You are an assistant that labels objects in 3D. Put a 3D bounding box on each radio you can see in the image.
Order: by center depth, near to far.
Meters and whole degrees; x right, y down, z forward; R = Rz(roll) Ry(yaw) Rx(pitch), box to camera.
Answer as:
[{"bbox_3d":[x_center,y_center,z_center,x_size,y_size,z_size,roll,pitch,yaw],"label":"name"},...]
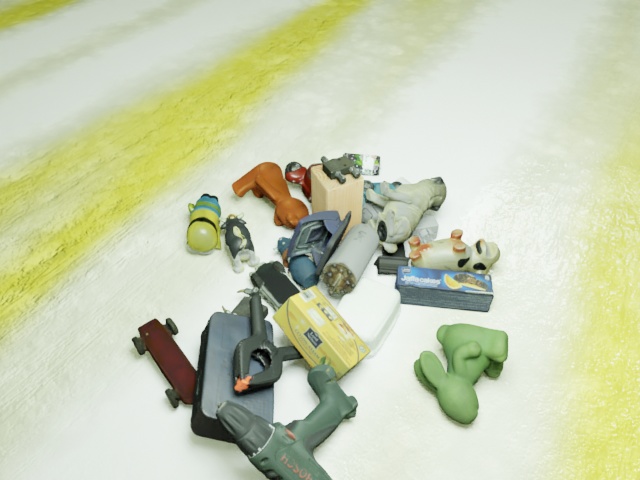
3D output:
[{"bbox_3d":[-0.154,0.243,0.968,0.131,0.073,0.230,16,39,-20],"label":"radio"}]

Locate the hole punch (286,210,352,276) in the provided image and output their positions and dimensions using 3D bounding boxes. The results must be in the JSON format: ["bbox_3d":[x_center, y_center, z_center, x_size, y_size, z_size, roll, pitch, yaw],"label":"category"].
[{"bbox_3d":[-0.002,-0.003,1.143,0.092,0.142,0.116,28,38,11],"label":"hole punch"}]

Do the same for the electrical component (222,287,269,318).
[{"bbox_3d":[-0.154,0.146,1.119,0.078,0.045,0.102,25,49,26],"label":"electrical component"}]

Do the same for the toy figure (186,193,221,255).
[{"bbox_3d":[-0.279,-0.044,1.285,0.082,0.089,0.180,-6,46,5],"label":"toy figure"}]

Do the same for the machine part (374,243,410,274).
[{"bbox_3d":[0.168,0.027,1.247,0.084,0.039,0.139,0,45,8],"label":"machine part"}]

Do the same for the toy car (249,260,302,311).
[{"bbox_3d":[-0.079,0.114,1.146,0.073,0.056,0.202,-31,50,-20],"label":"toy car"}]

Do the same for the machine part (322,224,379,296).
[{"bbox_3d":[0.069,0.036,1.148,0.079,0.079,0.243,17,36,17],"label":"machine part"}]

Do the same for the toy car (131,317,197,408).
[{"bbox_3d":[-0.283,0.231,1.026,0.089,0.053,0.202,-33,57,-24],"label":"toy car"}]

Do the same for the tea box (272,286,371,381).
[{"bbox_3d":[0.003,0.177,1.008,0.170,0.068,0.098,50,29,14],"label":"tea box"}]

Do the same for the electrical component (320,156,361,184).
[{"bbox_3d":[0.042,-0.156,1.149,0.063,0.021,0.094,-22,48,-21],"label":"electrical component"}]

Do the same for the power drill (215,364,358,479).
[{"bbox_3d":[-0.036,0.296,0.880,0.232,0.086,0.207,51,38,-2],"label":"power drill"}]

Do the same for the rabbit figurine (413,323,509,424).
[{"bbox_3d":[0.254,0.239,0.974,0.159,0.121,0.170,18,61,9],"label":"rabbit figurine"}]

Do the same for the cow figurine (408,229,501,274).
[{"bbox_3d":[0.299,0.043,1.187,0.195,0.127,0.085,-10,42,10],"label":"cow figurine"}]

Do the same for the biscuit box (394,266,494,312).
[{"bbox_3d":[0.262,0.104,1.149,0.203,0.062,0.059,5,43,5],"label":"biscuit box"}]

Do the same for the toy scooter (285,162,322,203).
[{"bbox_3d":[0.004,-0.147,1.394,0.184,0.075,0.135,-3,48,-17],"label":"toy scooter"}]

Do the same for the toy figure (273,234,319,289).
[{"bbox_3d":[-0.055,0.048,1.213,0.064,0.057,0.155,-15,41,-22],"label":"toy figure"}]

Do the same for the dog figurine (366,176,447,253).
[{"bbox_3d":[0.217,-0.060,1.240,0.190,0.172,0.121,-2,3,-22],"label":"dog figurine"}]

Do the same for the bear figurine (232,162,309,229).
[{"bbox_3d":[-0.109,-0.092,1.337,0.120,0.132,0.196,-10,67,-59],"label":"bear figurine"}]

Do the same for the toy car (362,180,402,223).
[{"bbox_3d":[0.141,-0.083,1.327,0.162,0.109,0.103,-1,66,-17],"label":"toy car"}]

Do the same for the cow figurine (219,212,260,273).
[{"bbox_3d":[-0.196,-0.013,1.248,0.068,0.098,0.167,-19,47,-10],"label":"cow figurine"}]
